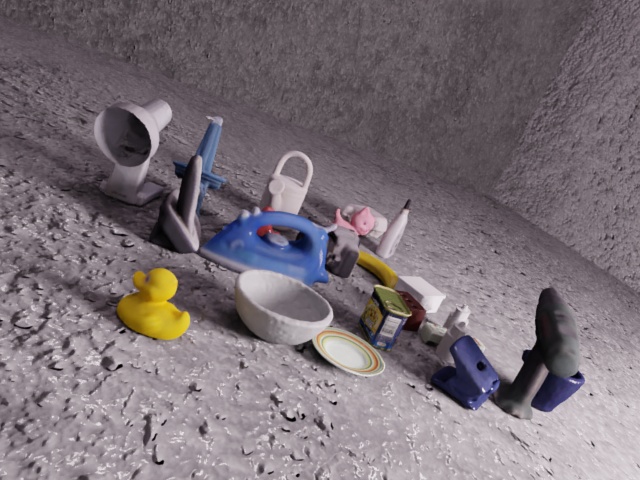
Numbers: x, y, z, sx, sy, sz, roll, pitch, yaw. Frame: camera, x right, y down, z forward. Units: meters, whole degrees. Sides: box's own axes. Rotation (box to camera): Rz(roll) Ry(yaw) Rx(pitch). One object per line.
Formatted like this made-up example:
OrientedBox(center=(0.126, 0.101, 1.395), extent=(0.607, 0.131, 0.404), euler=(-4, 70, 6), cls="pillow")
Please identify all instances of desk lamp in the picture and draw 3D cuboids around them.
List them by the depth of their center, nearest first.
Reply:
OrientedBox(center=(-0.380, -0.186, 1.180), extent=(0.118, 0.213, 0.203), euler=(24, 17, -1), cls="desk lamp")

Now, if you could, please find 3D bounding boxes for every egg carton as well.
OrientedBox(center=(0.127, -0.056, 1.697), extent=(0.151, 0.069, 0.107), euler=(6, 25, -44), cls="egg carton")

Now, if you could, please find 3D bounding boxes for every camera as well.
OrientedBox(center=(0.012, 0.005, 1.319), extent=(0.137, 0.101, 0.143), euler=(15, 19, -26), cls="camera")

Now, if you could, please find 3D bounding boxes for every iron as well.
OrientedBox(center=(-0.093, 0.000, 1.128), extent=(0.259, 0.141, 0.118), euler=(16, 19, -23), cls="iron")

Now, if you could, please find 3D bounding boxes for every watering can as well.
OrientedBox(center=(-0.082, -0.126, 1.421), extent=(0.101, 0.194, 0.172), euler=(20, 18, -11), cls="watering can")

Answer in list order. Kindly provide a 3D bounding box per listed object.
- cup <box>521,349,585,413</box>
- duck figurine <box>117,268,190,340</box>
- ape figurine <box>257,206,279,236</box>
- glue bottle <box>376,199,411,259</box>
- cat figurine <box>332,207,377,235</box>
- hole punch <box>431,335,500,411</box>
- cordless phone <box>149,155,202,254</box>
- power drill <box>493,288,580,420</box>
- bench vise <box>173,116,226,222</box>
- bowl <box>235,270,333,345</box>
OrientedBox(center=(0.426, 0.271, 1.090), extent=(0.117, 0.095, 0.092), euler=(30, 18, 18), cls="cup")
OrientedBox(center=(-0.226, 0.084, 0.806), extent=(0.104, 0.086, 0.078), euler=(26, 18, 8), cls="duck figurine")
OrientedBox(center=(-0.122, -0.030, 1.261), extent=(0.077, 0.092, 0.076), euler=(36, 21, 35), cls="ape figurine")
OrientedBox(center=(0.210, -0.034, 1.566), extent=(0.037, 0.173, 0.078), euler=(30, 18, 19), cls="glue bottle")
OrientedBox(center=(0.089, -0.044, 1.533), extent=(0.128, 0.118, 0.067), euler=(18, 18, -17), cls="cat figurine")
OrientedBox(center=(0.267, 0.230, 1.009), extent=(0.100, 0.091, 0.109), euler=(32, 19, 25), cls="hole punch")
OrientedBox(center=(-0.248, -0.080, 1.087), extent=(0.094, 0.185, 0.147), euler=(18, 18, -17), cls="cordless phone")
OrientedBox(center=(0.394, 0.208, 1.041), extent=(0.075, 0.208, 0.230), euler=(24, 17, 1), cls="power drill")
OrientedBox(center=(-0.247, -0.151, 1.239), extent=(0.122, 0.220, 0.206), euler=(13, 20, -30), cls="bench vise")
OrientedBox(center=(-0.068, 0.120, 0.924), extent=(0.167, 0.075, 0.167), euler=(22, 18, -7), cls="bowl")
